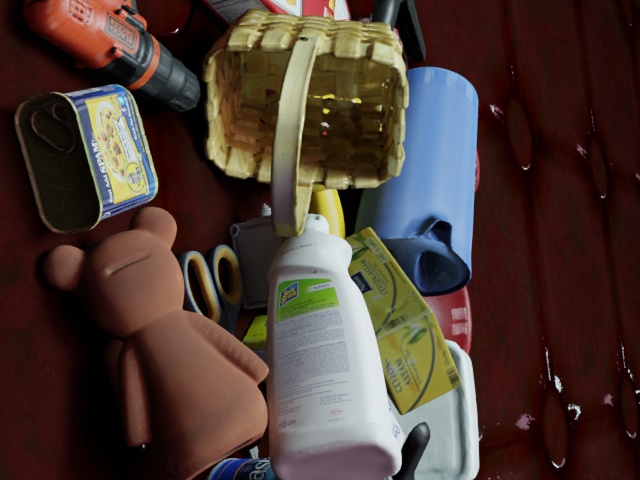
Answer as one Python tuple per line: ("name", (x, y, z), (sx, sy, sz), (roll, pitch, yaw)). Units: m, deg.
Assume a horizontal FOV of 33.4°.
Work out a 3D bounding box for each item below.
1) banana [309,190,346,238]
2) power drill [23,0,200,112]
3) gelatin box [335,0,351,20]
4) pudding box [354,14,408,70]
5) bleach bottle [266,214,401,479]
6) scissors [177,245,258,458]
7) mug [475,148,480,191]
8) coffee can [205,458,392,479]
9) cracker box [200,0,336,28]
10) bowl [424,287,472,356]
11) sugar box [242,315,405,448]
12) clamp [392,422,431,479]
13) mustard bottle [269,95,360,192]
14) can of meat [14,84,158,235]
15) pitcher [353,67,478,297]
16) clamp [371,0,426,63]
("banana", (0.001, 0.013, 1.110), (0.069, 0.037, 0.197), (44, 45, -48))
("power drill", (-0.155, -0.214, 0.876), (0.184, 0.057, 0.187), (31, 56, -54))
("gelatin box", (0.005, -0.241, 1.200), (0.089, 0.030, 0.073), (-26, 105, -58))
("pudding box", (0.076, -0.209, 1.306), (0.089, 0.039, 0.113), (10, 73, -59))
("bleach bottle", (0.006, 0.079, 0.888), (0.068, 0.103, 0.251), (64, 17, -47))
("scissors", (-0.077, 0.092, 0.969), (0.096, 0.016, 0.201), (-53, 128, -53))
("mug", (0.143, -0.103, 1.352), (0.117, 0.082, 0.093), (38, 50, -51))
("coffee can", (-0.019, 0.234, 0.902), (0.102, 0.141, 0.103), (25, 60, -56))
("cracker box", (-0.063, -0.283, 1.051), (0.213, 0.072, 0.164), (39, 48, -49))
("bowl", (0.130, 0.086, 1.299), (0.161, 0.055, 0.162), (26, 60, -56))
("sugar box", (0.006, 0.145, 1.023), (0.176, 0.093, 0.048), (61, 36, -32))
("clamp", (0.067, 0.242, 1.126), (0.039, 0.120, 0.171), (-15, 118, -32))
("mustard bottle", (-0.007, -0.102, 1.096), (0.096, 0.058, 0.191), (47, 38, -7))
("can of meat", (-0.173, -0.064, 0.803), (0.083, 0.058, 0.102), (-31, 109, -62))
("pitcher", (0.107, -0.063, 1.193), (0.145, 0.149, 0.242), (49, 44, -49))
("clamp", (0.081, -0.279, 1.217), (0.164, 0.036, 0.210), (-47, 139, -52))
